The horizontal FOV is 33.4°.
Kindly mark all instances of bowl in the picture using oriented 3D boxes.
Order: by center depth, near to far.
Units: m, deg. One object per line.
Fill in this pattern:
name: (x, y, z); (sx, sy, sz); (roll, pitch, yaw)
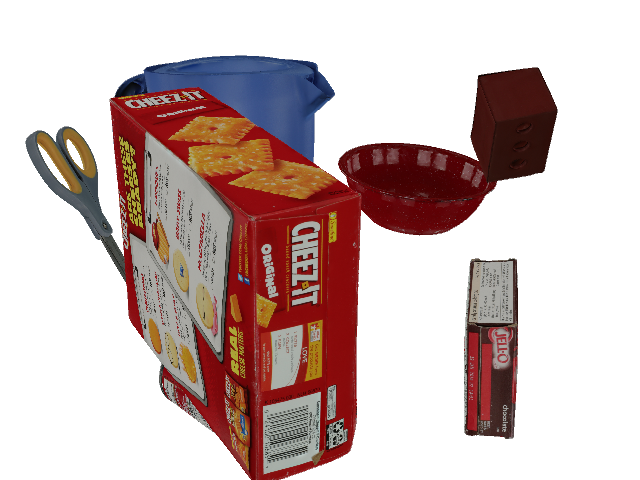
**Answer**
bowl: (0.096, -0.048, 1.091); (0.162, 0.055, 0.162); (4, 24, -2)

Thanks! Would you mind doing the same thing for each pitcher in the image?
pitcher: (-0.077, -0.024, 0.846); (0.144, 0.243, 0.149); (-7, 16, -23)

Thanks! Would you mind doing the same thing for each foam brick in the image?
foam brick: (0.157, -0.095, 0.876); (0.053, 0.051, 0.078); (-10, -36, -4)

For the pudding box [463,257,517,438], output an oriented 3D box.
pudding box: (0.123, 0.074, 0.769); (0.039, 0.090, 0.113); (2, 23, 7)

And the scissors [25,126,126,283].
scissors: (-0.209, -0.028, 1.018); (0.016, 0.201, 0.096); (-24, 26, 21)

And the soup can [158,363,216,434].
soup can: (-0.085, 0.130, 0.927); (0.068, 0.068, 0.102); (0, 17, -42)

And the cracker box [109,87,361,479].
cracker box: (-0.055, 0.015, 0.639); (0.072, 0.164, 0.214); (-12, 28, -25)
